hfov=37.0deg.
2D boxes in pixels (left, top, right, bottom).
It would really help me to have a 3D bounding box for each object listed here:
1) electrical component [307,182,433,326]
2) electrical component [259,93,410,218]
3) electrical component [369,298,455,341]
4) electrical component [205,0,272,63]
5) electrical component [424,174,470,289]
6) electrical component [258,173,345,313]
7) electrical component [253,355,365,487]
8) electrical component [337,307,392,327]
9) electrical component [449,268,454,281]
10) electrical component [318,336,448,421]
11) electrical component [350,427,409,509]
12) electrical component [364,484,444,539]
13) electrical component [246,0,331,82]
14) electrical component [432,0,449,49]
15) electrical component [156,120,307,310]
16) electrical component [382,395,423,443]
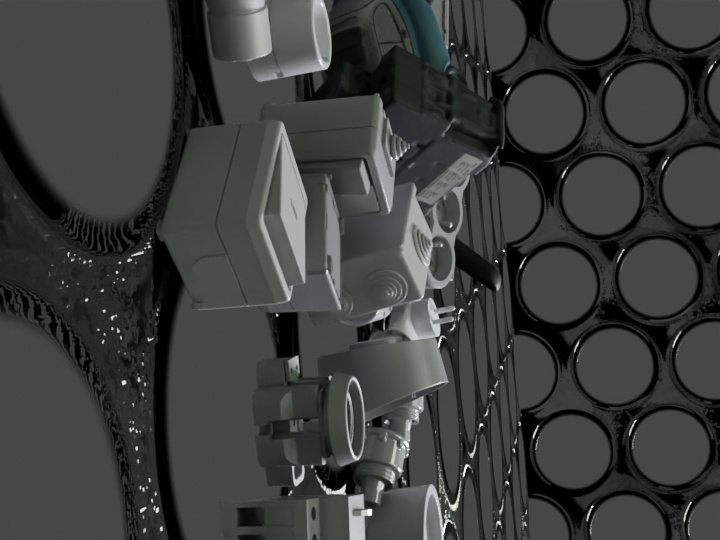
[{"bbox_3d":[0.002,-0.010,0.762,0.099,0.100,0.048,-77,146,-56],"label":"electrical component"},{"bbox_3d":[-0.016,-0.069,0.699,0.061,0.096,0.061,71,19,-51],"label":"electrical component"},{"bbox_3d":[0.051,0.049,1.008,0.077,0.079,0.044,-74,147,-59],"label":"electrical component"},{"bbox_3d":[-0.070,-0.151,0.611,0.044,0.044,0.065,-71,159,-62],"label":"electrical component"},{"bbox_3d":[0.046,-0.050,0.943,0.052,0.074,0.138,30,65,-48],"label":"electrical component"},{"bbox_3d":[-0.043,-0.012,0.653,0.096,0.061,0.061,75,14,-71],"label":"electrical component"},{"bbox_3d":[-0.030,0.093,0.666,0.058,0.057,0.078,-16,102,-78],"label":"electrical component"},{"bbox_3d":[0.000,0.000,0.875,0.077,0.043,0.079,-38,122,-76],"label":"electrical component"},{"bbox_3d":[0.048,-0.026,1.027,0.043,0.077,0.079,41,46,-74],"label":"electrical component"},{"bbox_3d":[0.015,0.084,0.799,0.099,0.099,0.064,20,59,-77],"label":"electrical component"},{"bbox_3d":[0.013,0.162,0.875,0.048,0.048,0.062,70,26,-51],"label":"electrical component"},{"bbox_3d":[0.033,0.235,0.898,0.108,0.060,0.108,-5,90,-78],"label":"electrical component"},{"bbox_3d":[-0.047,-0.153,0.702,0.055,0.047,0.055,-5,90,-78],"label":"electrical component"},{"bbox_3d":[0.035,-0.224,1.001,0.048,0.100,0.099,31,46,-32],"label":"electrical component"},{"bbox_3d":[-0.060,-0.034,0.565,0.061,0.061,0.096,74,16,-44],"label":"electrical component"},{"bbox_3d":[0.038,0.130,1.005,0.043,0.043,0.062,56,33,-67],"label":"electrical component"}]
